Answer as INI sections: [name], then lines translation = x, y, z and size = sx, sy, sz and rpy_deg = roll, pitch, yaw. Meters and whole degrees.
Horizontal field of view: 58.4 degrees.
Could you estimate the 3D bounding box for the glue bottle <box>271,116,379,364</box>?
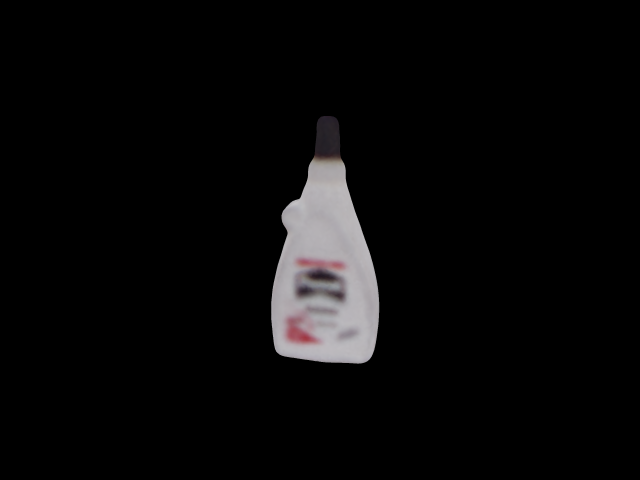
[glue bottle]
translation = 0.004, 0.001, 0.400
size = 0.078, 0.173, 0.037
rpy_deg = 2, 18, 7
